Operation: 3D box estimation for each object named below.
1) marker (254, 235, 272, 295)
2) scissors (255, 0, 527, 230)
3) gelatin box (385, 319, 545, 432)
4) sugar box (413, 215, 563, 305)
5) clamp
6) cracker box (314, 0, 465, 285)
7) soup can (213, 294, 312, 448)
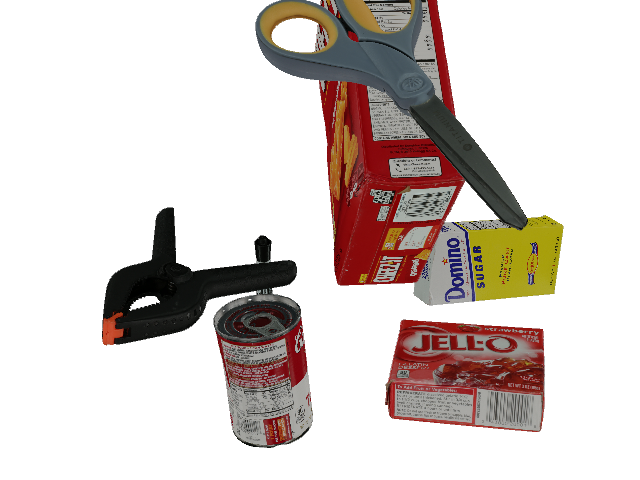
[{"bbox_3d":[-0.064,0.048,1.204,0.020,0.121,0.020,0,32,0],"label":"marker"},{"bbox_3d":[0.024,-0.071,0.512,0.096,0.202,0.016,-14,-40,1],"label":"scissors"},{"bbox_3d":[0.087,0.077,0.631,0.089,0.030,0.073,4,25,10],"label":"gelatin box"},{"bbox_3d":[0.202,0.023,1.280,0.176,0.093,0.048,-5,20,-23],"label":"sugar box"},{"bbox_3d":[-0.145,0.035,1.024,0.165,0.036,0.209,27,36,26],"label":"clamp"},{"bbox_3d":[0.041,-0.096,0.766,0.072,0.213,0.164,-3,-25,-7],"label":"cracker box"},{"bbox_3d":[-0.043,0.103,0.836,0.068,0.102,0.068,-5,26,2],"label":"soup can"}]
